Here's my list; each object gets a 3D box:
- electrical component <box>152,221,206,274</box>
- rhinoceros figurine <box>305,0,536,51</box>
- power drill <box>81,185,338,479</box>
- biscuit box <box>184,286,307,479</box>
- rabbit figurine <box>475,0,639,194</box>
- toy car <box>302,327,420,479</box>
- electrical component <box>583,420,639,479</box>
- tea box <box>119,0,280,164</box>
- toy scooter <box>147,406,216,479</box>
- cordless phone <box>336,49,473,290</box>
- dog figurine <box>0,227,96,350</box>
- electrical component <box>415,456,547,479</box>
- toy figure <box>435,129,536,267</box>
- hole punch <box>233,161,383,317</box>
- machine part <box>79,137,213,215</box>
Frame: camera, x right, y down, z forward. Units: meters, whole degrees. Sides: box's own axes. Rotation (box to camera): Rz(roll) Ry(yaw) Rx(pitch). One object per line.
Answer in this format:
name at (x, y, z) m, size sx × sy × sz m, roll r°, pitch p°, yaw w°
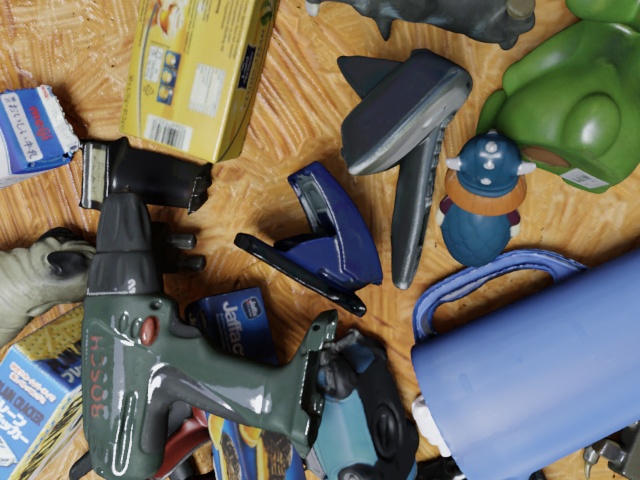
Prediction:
electrical component at (-0.163, 0.009, 0.527) m, size 0.094 × 0.021 × 0.063 m, roll 3°, pitch 140°, yaw 7°
rhinoceros figurine at (0.073, -0.198, 0.404) m, size 0.190 × 0.112 × 0.073 m, roll 11°, pitch 88°, yaw -4°
power drill at (-0.092, 0.077, 0.425) m, size 0.207 × 0.086 × 0.232 m, roll 7°, pitch 85°, yaw 4°
biscuit box at (-0.070, 0.148, 0.495) m, size 0.059 × 0.063 × 0.202 m, roll -24°, pitch 78°, yaw 50°
rabbit figurine at (0.195, -0.136, 0.381) m, size 0.121 × 0.159 × 0.170 m, roll 23°, pitch 92°, yaw 16°
toy car at (0.020, 0.171, 0.504) m, size 0.103 × 0.109 × 0.161 m, roll -20°, pitch 90°, yaw 33°
electrical component at (0.289, 0.194, 0.485) m, size 0.102 × 0.045 × 0.078 m, roll 22°, pitch 79°, yaw 3°
tea box at (-0.102, -0.162, 0.463) m, size 0.098 × 0.068 × 0.169 m, roll 20°, pitch 105°, yaw 6°
toy scooter at (-0.112, 0.230, 0.530) m, size 0.075 × 0.135 × 0.183 m, roll -7°, pitch 102°, yaw 59°
cordless phone at (0.062, -0.043, 0.416) m, size 0.089 × 0.146 × 0.184 m, roll 7°, pitch 102°, yaw 17°
dog figurine at (-0.314, 0.071, 0.556) m, size 0.191 × 0.121 × 0.172 m, roll 2°, pitch 138°, yaw -6°
electrical component at (0.157, 0.259, 0.518) m, size 0.134 × 0.058 × 0.114 m, roll -25°, pitch 99°, yaw 16°
toy figure at (0.123, -0.033, 0.413) m, size 0.064 × 0.154 × 0.058 m, roll -15°, pitch 57°, yaw 0°
hole punch at (-0.001, -0.001, 0.455) m, size 0.116 × 0.142 × 0.092 m, roll 35°, pitch 82°, yaw -12°
machine part at (-0.172, -0.057, 0.520) m, size 0.139 × 0.039 × 0.084 m, roll 6°, pitch 96°, yaw 12°
